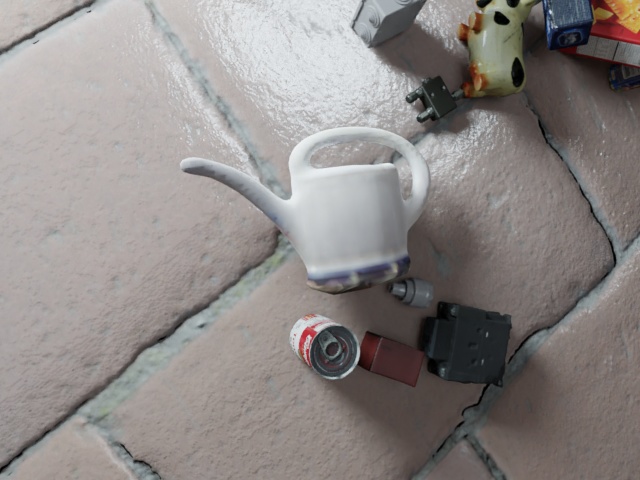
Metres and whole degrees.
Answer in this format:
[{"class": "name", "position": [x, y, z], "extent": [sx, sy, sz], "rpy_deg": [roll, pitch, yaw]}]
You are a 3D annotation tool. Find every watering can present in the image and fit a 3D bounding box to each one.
[{"class": "watering can", "position": [0.002, -0.035, 0.693], "extent": [0.349, 0.224, 0.104], "rpy_deg": [-10, 2, -20]}]
